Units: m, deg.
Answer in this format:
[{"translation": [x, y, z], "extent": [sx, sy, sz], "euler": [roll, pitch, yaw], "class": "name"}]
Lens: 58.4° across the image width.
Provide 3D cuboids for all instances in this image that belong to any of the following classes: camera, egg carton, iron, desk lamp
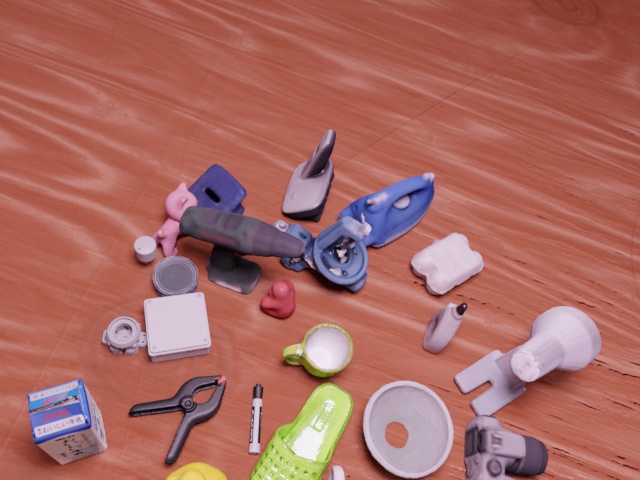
[{"translation": [0.341, 0.398, 1.034], "extent": [0.137, 0.101, 0.143], "euler": [12, 59, -6], "class": "camera"}, {"translation": [0.273, 0.050, 1.232], "extent": [0.150, 0.069, 0.107], "euler": [-28, 70, -25], "class": "egg carton"}, {"translation": [0.175, -0.091, 1.247], "extent": [0.259, 0.141, 0.118], "euler": [-28, 70, -25], "class": "iron"}, {"translation": [0.391, 0.230, 1.074], "extent": [0.204, 0.213, 0.118], "euler": [-25, 69, -24], "class": "desk lamp"}]

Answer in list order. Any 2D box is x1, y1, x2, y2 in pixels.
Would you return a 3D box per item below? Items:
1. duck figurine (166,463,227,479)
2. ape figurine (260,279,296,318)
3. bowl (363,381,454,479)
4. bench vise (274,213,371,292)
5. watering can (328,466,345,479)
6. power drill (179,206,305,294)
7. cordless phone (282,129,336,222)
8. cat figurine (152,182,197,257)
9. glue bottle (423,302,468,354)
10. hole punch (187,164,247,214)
[{"translation": [-0.200, 0.396, 0.922], "extent": [0.105, 0.086, 0.077], "euler": [3, 61, -11], "class": "duck figurine"}, {"translation": [-0.078, 0.107, 1.108], "extent": [0.078, 0.092, 0.076], "euler": [-22, 68, -23], "class": "ape figurine"}, {"translation": [0.150, 0.345, 1.036], "extent": [0.167, 0.074, 0.167], "euler": [6, 60, -10], "class": "bowl"}, {"translation": [0.009, 0.014, 1.105], "extent": [0.207, 0.219, 0.121], "euler": [10, 59, -7], "class": "bench vise"}, {"translation": [0.035, 0.444, 0.885], "extent": [0.101, 0.194, 0.172], "euler": [-18, 66, -21], "class": "watering can"}, {"translation": [-0.149, 0.020, 1.073], "extent": [0.229, 0.208, 0.076], "euler": [20, 59, -1], "class": "power drill"}, {"translation": [-0.014, -0.137, 1.205], "extent": [0.094, 0.185, 0.147], "euler": [15, 59, -4], "class": "cordless phone"}, {"translation": [-0.285, -0.045, 1.131], "extent": [0.067, 0.117, 0.128], "euler": [28, 59, 4], "class": "cat figurine"}, {"translation": [0.247, 0.158, 1.105], "extent": [0.037, 0.173, 0.078], "euler": [18, 59, -2], "class": "glue bottle"}, {"translation": [-0.215, -0.085, 1.185], "extent": [0.108, 0.091, 0.101], "euler": [42, 61, 12], "class": "hole punch"}]
